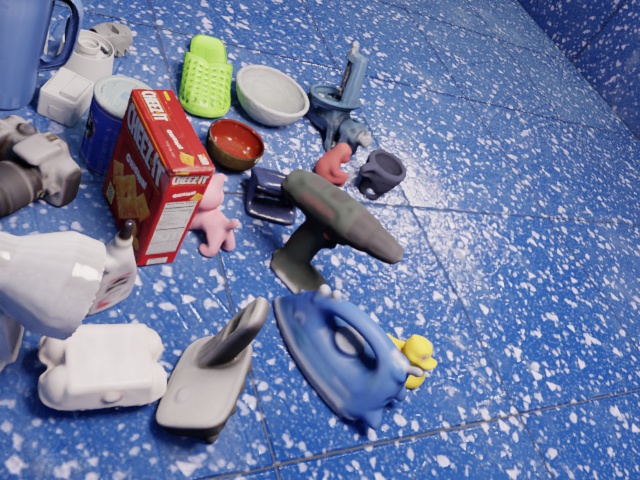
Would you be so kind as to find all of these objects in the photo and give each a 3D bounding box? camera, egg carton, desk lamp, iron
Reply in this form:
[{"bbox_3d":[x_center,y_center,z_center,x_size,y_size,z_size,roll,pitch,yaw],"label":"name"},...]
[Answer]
[{"bbox_3d":[-0.439,-0.104,0.822,0.143,0.100,0.137,36,41,1],"label":"camera"},{"bbox_3d":[-0.269,0.159,0.714,0.151,0.069,0.107,3,50,-32],"label":"egg carton"},{"bbox_3d":[-0.360,0.062,0.634,0.204,0.213,0.118,12,46,-24],"label":"desk lamp"},{"bbox_3d":[0.039,0.150,0.874,0.258,0.141,0.119,46,42,12],"label":"iron"}]

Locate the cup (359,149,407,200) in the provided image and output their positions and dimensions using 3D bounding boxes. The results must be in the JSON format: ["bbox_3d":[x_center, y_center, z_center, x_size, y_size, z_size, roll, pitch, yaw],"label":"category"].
[{"bbox_3d":[0.116,-0.131,1.225,0.118,0.095,0.091,-10,58,-40],"label":"cup"}]

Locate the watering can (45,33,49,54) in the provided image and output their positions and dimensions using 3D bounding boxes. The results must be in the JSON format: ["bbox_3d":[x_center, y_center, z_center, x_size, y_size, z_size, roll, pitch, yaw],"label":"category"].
[{"bbox_3d":[-0.522,-0.416,0.988,0.173,0.194,0.101,34,41,-2],"label":"watering can"}]

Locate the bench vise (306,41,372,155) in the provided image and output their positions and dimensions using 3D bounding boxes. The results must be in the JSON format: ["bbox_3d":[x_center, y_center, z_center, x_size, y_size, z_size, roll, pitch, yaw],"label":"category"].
[{"bbox_3d":[0.068,-0.306,1.262,0.207,0.219,0.122,44,42,10],"label":"bench vise"}]

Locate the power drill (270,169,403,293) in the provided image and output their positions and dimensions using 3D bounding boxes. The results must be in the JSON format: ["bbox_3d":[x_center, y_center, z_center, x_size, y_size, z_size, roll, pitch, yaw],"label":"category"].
[{"bbox_3d":[0.009,0.003,0.940,0.229,0.208,0.076,46,42,12],"label":"power drill"}]

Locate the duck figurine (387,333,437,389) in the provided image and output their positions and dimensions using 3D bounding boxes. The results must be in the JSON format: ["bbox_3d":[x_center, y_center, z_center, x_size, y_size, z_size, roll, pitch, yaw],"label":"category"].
[{"bbox_3d":[0.147,0.188,0.953,0.104,0.086,0.078,42,41,8],"label":"duck figurine"}]

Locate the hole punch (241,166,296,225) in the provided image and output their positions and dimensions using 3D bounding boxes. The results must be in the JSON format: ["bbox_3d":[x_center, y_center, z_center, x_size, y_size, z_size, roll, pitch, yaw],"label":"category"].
[{"bbox_3d":[-0.081,-0.097,1.064,0.109,0.091,0.101,14,45,-23],"label":"hole punch"}]

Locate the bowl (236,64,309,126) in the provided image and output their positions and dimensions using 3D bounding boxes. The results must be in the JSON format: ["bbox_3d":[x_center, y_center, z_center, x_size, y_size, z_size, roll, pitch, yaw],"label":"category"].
[{"bbox_3d":[-0.112,-0.301,1.246,0.168,0.074,0.167,19,44,-19],"label":"bowl"}]

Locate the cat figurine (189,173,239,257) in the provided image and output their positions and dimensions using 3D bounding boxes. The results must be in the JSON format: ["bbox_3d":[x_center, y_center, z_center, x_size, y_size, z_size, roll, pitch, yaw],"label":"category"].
[{"bbox_3d":[-0.179,-0.055,0.938,0.127,0.117,0.067,48,43,14],"label":"cat figurine"}]

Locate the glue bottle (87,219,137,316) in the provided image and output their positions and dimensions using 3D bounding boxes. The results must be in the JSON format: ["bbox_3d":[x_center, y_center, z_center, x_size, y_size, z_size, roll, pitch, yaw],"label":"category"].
[{"bbox_3d":[-0.270,0.031,0.754,0.037,0.173,0.078,44,42,10],"label":"glue bottle"}]

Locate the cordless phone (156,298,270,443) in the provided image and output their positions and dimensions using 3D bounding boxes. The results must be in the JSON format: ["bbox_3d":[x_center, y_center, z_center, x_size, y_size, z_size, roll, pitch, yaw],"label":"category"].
[{"bbox_3d":[-0.126,0.159,0.721,0.094,0.185,0.147,25,42,-11],"label":"cordless phone"}]

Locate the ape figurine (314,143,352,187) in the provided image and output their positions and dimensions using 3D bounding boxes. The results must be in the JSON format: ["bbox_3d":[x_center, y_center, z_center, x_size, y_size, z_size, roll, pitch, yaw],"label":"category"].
[{"bbox_3d":[0.035,-0.165,1.204,0.076,0.092,0.077,16,44,-21],"label":"ape figurine"}]
